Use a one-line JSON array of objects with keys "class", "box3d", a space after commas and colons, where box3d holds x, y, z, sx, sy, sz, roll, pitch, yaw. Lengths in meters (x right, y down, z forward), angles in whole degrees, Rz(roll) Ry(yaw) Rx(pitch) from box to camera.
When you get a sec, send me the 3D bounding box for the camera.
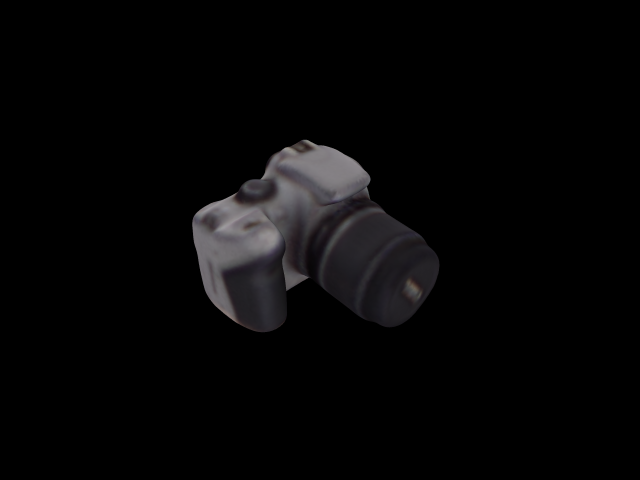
[{"class": "camera", "box3d": [0.004, 0.001, 0.400, 0.143, 0.101, 0.136, -30, 49, -31]}]
